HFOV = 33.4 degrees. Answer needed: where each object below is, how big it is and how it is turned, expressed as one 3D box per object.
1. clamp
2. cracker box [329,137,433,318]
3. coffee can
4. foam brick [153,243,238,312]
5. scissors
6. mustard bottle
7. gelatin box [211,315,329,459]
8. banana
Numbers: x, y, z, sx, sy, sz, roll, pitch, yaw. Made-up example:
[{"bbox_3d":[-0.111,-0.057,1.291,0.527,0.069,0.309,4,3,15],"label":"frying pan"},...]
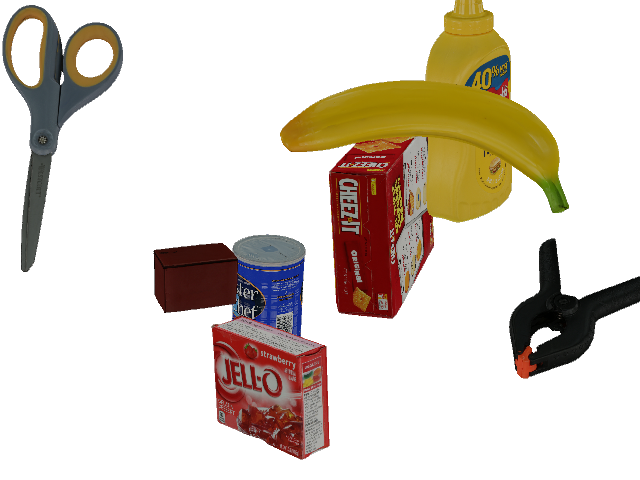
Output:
[{"bbox_3d":[0.230,0.063,1.038,0.171,0.039,0.120,-36,43,-29],"label":"clamp"},{"bbox_3d":[0.071,-0.032,1.194,0.072,0.164,0.213,2,21,18],"label":"cracker box"},{"bbox_3d":[-0.075,0.075,1.522,0.103,0.140,0.103,2,22,-1],"label":"coffee can"},{"bbox_3d":[-0.129,0.037,1.100,0.078,0.051,0.053,-6,20,-19],"label":"foam brick"},{"bbox_3d":[-0.182,-0.081,0.775,0.096,0.202,0.016,-10,-15,-11],"label":"scissors"},{"bbox_3d":[0.127,-0.119,0.912,0.058,0.192,0.096,17,32,39],"label":"mustard bottle"},{"bbox_3d":[-0.035,0.097,0.717,0.089,0.073,0.030,14,23,43],"label":"gelatin box"},{"bbox_3d":[0.075,-0.073,0.706,0.198,0.069,0.037,12,-21,-1],"label":"banana"}]
